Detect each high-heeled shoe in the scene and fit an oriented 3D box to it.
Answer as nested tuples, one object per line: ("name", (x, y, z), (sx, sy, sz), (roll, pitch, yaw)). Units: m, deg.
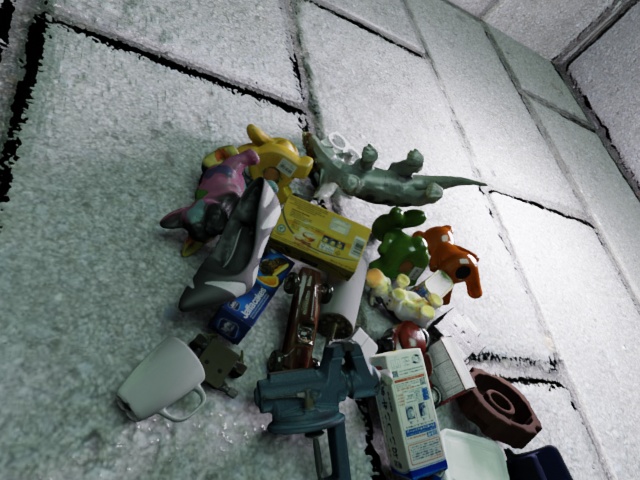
("high-heeled shoe", (-0.141, 0.002, 0.853), (0.086, 0.145, 0.249), (11, 30, 27))

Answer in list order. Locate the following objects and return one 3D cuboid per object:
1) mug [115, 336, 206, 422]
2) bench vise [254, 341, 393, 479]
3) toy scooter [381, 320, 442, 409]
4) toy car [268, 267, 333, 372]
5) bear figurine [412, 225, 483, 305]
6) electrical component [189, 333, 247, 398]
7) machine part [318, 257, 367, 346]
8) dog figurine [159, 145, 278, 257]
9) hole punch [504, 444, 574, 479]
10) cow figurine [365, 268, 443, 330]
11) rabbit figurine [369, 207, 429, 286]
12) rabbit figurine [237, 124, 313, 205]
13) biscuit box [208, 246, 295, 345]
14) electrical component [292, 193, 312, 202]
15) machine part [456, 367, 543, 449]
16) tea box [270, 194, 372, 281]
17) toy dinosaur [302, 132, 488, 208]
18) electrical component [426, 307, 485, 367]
("mug", (-0.220, 0.208, 0.747), (0.107, 0.081, 0.109), (-37, 88, -38))
("bench vise", (0.015, 0.282, 0.829), (0.223, 0.129, 0.240), (-3, 81, -26))
("toy scooter", (0.160, 0.240, 1.033), (0.135, 0.075, 0.184), (9, 56, -33))
("toy car", (-0.029, 0.146, 0.922), (0.089, 0.053, 0.202), (20, 72, -26))
("bear figurine", (0.302, 0.050, 1.299), (0.120, 0.131, 0.196), (-12, 26, -8))
("electrical component", (-0.160, 0.189, 0.835), (0.102, 0.045, 0.078), (32, 66, -11))
("machine part", (0.043, 0.105, 1.043), (0.079, 0.079, 0.243), (34, 42, -13))
("dog figurine", (-0.199, -0.071, 0.976), (0.219, 0.192, 0.108), (-45, 128, -27))
("hole punch", (0.403, 0.459, 1.010), (0.092, 0.116, 0.142), (1, 58, -47))
("cow figurine", (0.161, 0.126, 1.126), (0.167, 0.098, 0.068), (30, 49, 9))
("rabbit figurine", (0.164, -0.004, 1.201), (0.121, 0.159, 0.170), (3, 39, -26))
("rabbit figurine", (-0.101, -0.172, 1.157), (0.162, 0.121, 0.173), (27, 28, -5))
("biscuit box", (-0.113, 0.090, 0.922), (0.063, 0.059, 0.203), (35, 35, -2))
("electrical component", (-0.049, -0.029, 1.084), (0.047, 0.075, 0.119), (18, 42, -27))
("machine part", (0.354, 0.336, 1.081), (0.179, 0.056, 0.179), (26, 20, -10))
("tea box", (-0.002, -0.003, 1.002), (0.170, 0.068, 0.098), (24, 69, 1))
("toy dinosaur", (0.143, -0.128, 1.194), (0.405, 0.192, 0.131), (14, 84, -8))
("electrical component", (0.294, 0.216, 1.173), (0.134, 0.058, 0.115), (-24, 75, -48))
